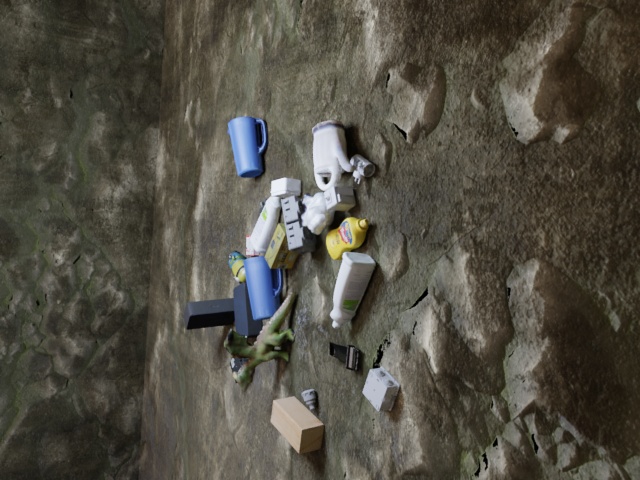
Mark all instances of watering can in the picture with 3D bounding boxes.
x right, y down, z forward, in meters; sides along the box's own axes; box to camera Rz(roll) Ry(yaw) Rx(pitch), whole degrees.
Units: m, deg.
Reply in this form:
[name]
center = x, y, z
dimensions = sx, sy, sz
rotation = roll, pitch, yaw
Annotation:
[watering can]
center = 0.045, -0.277, 1.636
dimensions = 0.346, 0.104, 0.225
rotation = 165, 105, -72

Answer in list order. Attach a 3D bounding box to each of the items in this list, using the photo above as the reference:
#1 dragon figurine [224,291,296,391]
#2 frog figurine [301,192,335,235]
[dragon figurine]
center = -0.232, 0.372, 1.915
dimensions = 0.124, 0.243, 0.405
rotation = 36, 119, 57
[frog figurine]
center = 0.005, -0.085, 1.679
dimensions = 0.137, 0.122, 0.160
rotation = -66, 24, 1
